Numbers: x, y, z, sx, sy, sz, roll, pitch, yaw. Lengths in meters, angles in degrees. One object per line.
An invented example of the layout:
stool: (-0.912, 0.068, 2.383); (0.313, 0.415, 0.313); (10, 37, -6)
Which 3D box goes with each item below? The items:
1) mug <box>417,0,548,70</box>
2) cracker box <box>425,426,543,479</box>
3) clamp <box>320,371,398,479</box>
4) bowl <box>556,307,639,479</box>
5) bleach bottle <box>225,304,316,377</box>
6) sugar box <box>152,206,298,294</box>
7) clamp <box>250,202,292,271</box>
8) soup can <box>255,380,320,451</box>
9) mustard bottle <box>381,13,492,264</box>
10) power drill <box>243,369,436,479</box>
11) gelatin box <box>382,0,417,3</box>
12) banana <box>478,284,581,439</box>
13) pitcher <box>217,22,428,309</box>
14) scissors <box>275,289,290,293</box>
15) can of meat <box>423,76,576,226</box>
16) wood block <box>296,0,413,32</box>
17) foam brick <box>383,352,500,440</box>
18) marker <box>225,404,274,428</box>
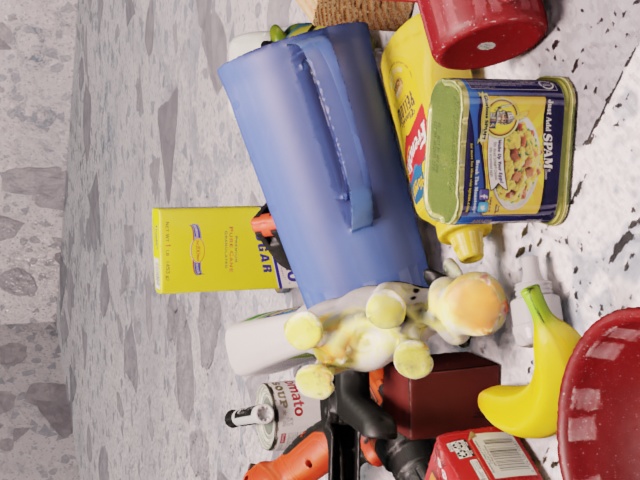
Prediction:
mug: (0.111, -0.173, 0.724); (0.117, 0.093, 0.081); (131, 129, -67)
cracker box: (0.118, 0.268, 0.770); (0.164, 0.072, 0.214); (-118, 32, -51)
clamp: (0.021, 0.152, 0.871); (0.210, 0.036, 0.165); (-102, 21, -60)
bowl: (0.194, 0.115, 0.574); (0.162, 0.055, 0.162); (178, 90, -70)
bleach bottle: (-0.008, 0.092, 1.085); (0.251, 0.102, 0.068); (-24, 78, 61)
sugar box: (-0.092, 0.009, 1.162); (0.048, 0.176, 0.093); (-168, 76, -72)
clamp: (-0.007, 0.001, 1.005); (0.039, 0.171, 0.120); (-15, 87, 31)
soup can: (-0.007, 0.171, 1.054); (0.069, 0.102, 0.068); (178, 90, -70)
mustard bottle: (0.095, -0.072, 0.820); (0.096, 0.058, 0.191); (123, 140, -60)
power drill: (0.022, 0.206, 0.944); (0.188, 0.057, 0.184); (-46, 40, 18)
gelatin box: (0.067, -0.237, 0.859); (0.030, 0.073, 0.089); (143, 124, -65)
banana: (0.144, 0.096, 0.705); (0.198, 0.037, 0.070); (95, 154, -61)
pitcher: (0.012, -0.053, 0.890); (0.145, 0.149, 0.243); (-17, 92, 34)
scissors: (-0.042, -0.037, 1.252); (0.096, 0.016, 0.202); (-134, 46, -61)
can of meat: (0.119, -0.060, 0.719); (0.057, 0.083, 0.102); (-153, 62, -67)
wood block: (0.012, -0.276, 0.979); (0.206, 0.090, 0.090); (-118, 33, -50)
foam brick: (0.092, 0.119, 0.819); (0.051, 0.078, 0.053); (-163, 72, -67)
marker: (-0.071, 0.174, 1.049); (0.121, 0.020, 0.020); (150, 116, -67)
